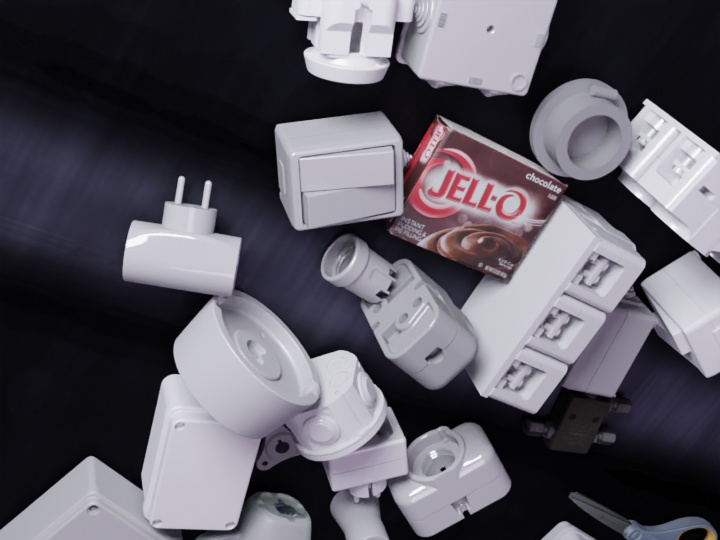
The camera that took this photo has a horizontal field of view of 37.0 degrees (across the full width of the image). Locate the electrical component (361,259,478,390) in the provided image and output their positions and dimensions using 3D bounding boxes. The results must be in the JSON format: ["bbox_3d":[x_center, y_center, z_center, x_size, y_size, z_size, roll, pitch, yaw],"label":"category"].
[{"bbox_3d":[0.047,0.043,0.818,0.054,0.095,0.059,-44,122,10],"label":"electrical component"}]

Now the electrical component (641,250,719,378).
[{"bbox_3d":[0.280,0.041,0.886,0.061,0.096,0.061,-32,122,4],"label":"electrical component"}]

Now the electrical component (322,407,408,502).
[{"bbox_3d":[0.003,0.164,0.904,0.066,0.047,0.076,-11,122,-10],"label":"electrical component"}]

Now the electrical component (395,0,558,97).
[{"bbox_3d":[0.081,-0.170,0.732,0.100,0.048,0.099,6,117,-19],"label":"electrical component"}]

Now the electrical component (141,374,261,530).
[{"bbox_3d":[-0.125,0.145,0.849,0.078,0.057,0.113,7,117,-20],"label":"electrical component"}]

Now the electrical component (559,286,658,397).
[{"bbox_3d":[0.192,0.047,0.883,0.061,0.061,0.096,13,115,-23],"label":"electrical component"}]

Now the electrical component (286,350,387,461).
[{"bbox_3d":[-0.023,0.106,0.844,0.080,0.080,0.051,-28,118,1],"label":"electrical component"}]

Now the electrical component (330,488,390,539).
[{"bbox_3d":[0.003,0.222,0.926,0.044,0.065,0.044,-7,121,-12],"label":"electrical component"}]

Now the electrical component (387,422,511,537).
[{"bbox_3d":[0.074,0.177,0.928,0.095,0.053,0.059,-29,123,1],"label":"electrical component"}]

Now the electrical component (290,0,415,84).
[{"bbox_3d":[-0.007,-0.157,0.709,0.078,0.058,0.057,0,116,-17],"label":"electrical component"}]

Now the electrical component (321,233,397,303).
[{"bbox_3d":[0.000,0.000,0.813,0.046,0.040,0.040,33,106,-35],"label":"electrical component"}]

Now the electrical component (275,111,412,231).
[{"bbox_3d":[-0.007,-0.070,0.757,0.096,0.061,0.061,-9,121,-12],"label":"electrical component"}]

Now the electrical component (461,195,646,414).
[{"bbox_3d":[0.144,0.025,0.839,0.062,0.089,0.150,23,110,-27],"label":"electrical component"}]

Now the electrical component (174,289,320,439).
[{"bbox_3d":[-0.088,0.074,0.792,0.060,0.108,0.108,-41,122,16],"label":"electrical component"}]

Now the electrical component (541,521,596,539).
[{"bbox_3d":[0.192,0.307,1.037,0.078,0.057,0.113,35,105,-30],"label":"electrical component"}]

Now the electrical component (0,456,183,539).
[{"bbox_3d":[-0.216,0.223,0.867,0.109,0.056,0.108,-40,122,8],"label":"electrical component"}]

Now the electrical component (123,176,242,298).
[{"bbox_3d":[-0.122,-0.025,0.756,0.077,0.043,0.079,9,96,-5],"label":"electrical component"}]

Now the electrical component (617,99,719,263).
[{"bbox_3d":[0.283,-0.041,0.834,0.186,0.105,0.060,32,106,-29],"label":"electrical component"}]
